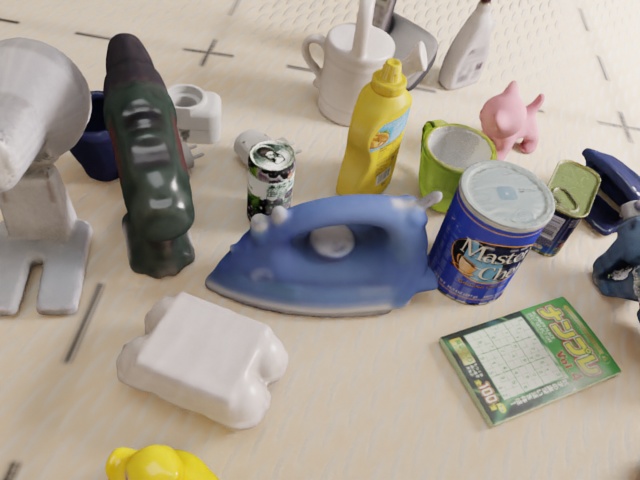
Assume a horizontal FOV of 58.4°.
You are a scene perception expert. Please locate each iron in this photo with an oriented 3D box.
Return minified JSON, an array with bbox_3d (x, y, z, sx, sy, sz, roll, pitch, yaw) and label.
[{"bbox_3d":[0.006,0.002,0.617,0.258,0.141,0.118,-4,51,-12],"label":"iron"}]

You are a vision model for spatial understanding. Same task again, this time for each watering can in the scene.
[{"bbox_3d":[0.064,-0.269,0.820,0.173,0.194,0.101,-4,51,-12],"label":"watering can"}]

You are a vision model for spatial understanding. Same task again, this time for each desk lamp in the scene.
[{"bbox_3d":[-0.294,-0.063,0.574,0.118,0.213,0.203,-1,51,-10],"label":"desk lamp"}]

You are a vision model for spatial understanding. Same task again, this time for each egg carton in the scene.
[{"bbox_3d":[-0.110,0.116,0.550,0.150,0.069,0.107,19,50,7],"label":"egg carton"}]

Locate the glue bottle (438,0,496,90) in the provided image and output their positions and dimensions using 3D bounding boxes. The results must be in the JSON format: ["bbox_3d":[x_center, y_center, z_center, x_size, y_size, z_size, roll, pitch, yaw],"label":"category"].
[{"bbox_3d":[0.245,-0.324,0.910,0.078,0.173,0.037,-21,56,-24],"label":"glue bottle"}]

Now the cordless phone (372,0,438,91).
[{"bbox_3d":[0.121,-0.341,0.895,0.147,0.185,0.094,36,54,20],"label":"cordless phone"}]

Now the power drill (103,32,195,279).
[{"bbox_3d":[-0.180,-0.069,0.601,0.076,0.208,0.229,-12,53,-18],"label":"power drill"}]

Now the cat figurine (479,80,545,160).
[{"bbox_3d":[0.276,-0.177,0.828,0.128,0.118,0.067,-22,57,-25],"label":"cat figurine"}]

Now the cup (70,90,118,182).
[{"bbox_3d":[-0.266,-0.130,0.712,0.091,0.095,0.118,17,50,5],"label":"cup"}]

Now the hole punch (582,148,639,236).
[{"bbox_3d":[0.405,-0.077,0.784,0.101,0.091,0.108,-18,55,-23],"label":"hole punch"}]

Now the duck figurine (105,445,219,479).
[{"bbox_3d":[-0.127,0.200,0.466,0.104,0.086,0.077,18,50,6],"label":"duck figurine"}]

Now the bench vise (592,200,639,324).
[{"bbox_3d":[0.386,0.026,0.611,0.122,0.220,0.207,-18,55,-22],"label":"bench vise"}]
